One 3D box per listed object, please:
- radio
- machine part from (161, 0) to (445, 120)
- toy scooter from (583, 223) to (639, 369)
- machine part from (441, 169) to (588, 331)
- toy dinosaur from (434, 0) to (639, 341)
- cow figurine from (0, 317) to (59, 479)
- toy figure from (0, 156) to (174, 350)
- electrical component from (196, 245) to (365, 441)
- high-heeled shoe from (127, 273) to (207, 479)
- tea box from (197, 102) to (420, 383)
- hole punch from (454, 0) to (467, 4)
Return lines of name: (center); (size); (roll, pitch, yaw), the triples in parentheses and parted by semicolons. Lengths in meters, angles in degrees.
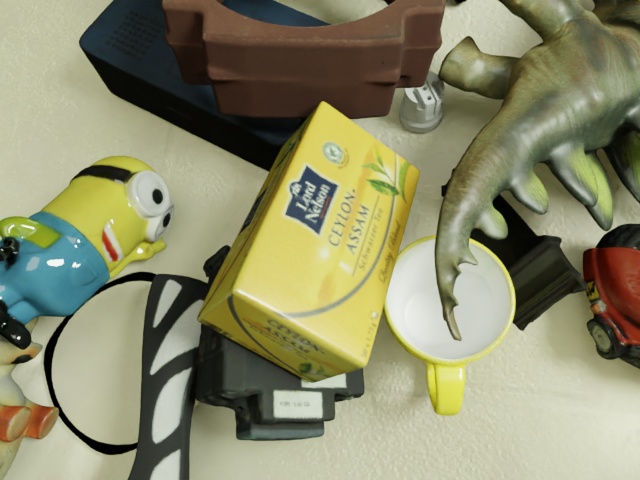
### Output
radio: (-0.093, -0.166, 0.507); (0.230, 0.073, 0.131); (28, 75, 12)
machine part: (-0.012, -0.194, 0.424); (0.202, 0.087, 0.201); (-1, 62, 0)
toy scooter: (0.272, 0.076, 0.389); (0.184, 0.075, 0.135); (24, 77, 8)
machine part: (0.143, -0.003, 0.426); (0.039, 0.084, 0.139); (-8, 60, -31)
toy dinosaur: (0.200, -0.116, 0.413); (0.471, 0.105, 0.199); (-37, 75, -24)
cow figurine: (-0.284, 0.134, 0.423); (0.127, 0.085, 0.195); (20, 76, 5)
toy figure: (-0.197, -0.002, 0.433); (0.089, 0.082, 0.180); (36, 56, 7)
electrical component: (-0.029, 0.077, 0.398); (0.115, 0.058, 0.134); (12, 63, -27)
high-heeled shoe: (-0.146, 0.143, 0.402); (0.145, 0.086, 0.249); (40, 71, 12)
tea box: (-0.001, -0.001, 0.374); (0.098, 0.068, 0.169); (32, 55, -17)
hole punch: (0.103, -0.304, 0.514); (0.092, 0.115, 0.142); (10, 72, 17)
